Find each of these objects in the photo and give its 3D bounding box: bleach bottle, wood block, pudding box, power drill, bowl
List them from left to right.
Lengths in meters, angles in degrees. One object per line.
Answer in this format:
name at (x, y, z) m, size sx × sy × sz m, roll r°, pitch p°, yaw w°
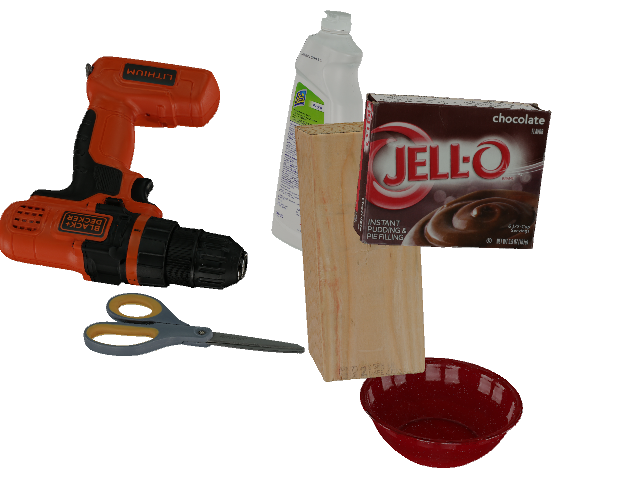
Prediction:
power drill at (-0.132, -0.051, 0.814) m, size 0.184 × 0.187 × 0.057 m, roll 9°, pitch -34°, yaw 4°
bleach bottle at (0.008, -0.114, 1.132) m, size 0.067 × 0.251 × 0.103 m, roll -11°, pitch 26°, yaw -43°
wood block at (0.034, 0.005, 0.910) m, size 0.090 × 0.206 × 0.091 m, roll -5°, pitch 11°, yaw -8°
bowl at (0.119, 0.180, 1.073) m, size 0.162 × 0.055 × 0.162 m, roll 1°, pitch 24°, yaw -1°
pudding box at (0.081, -0.043, 0.668) m, size 0.113 × 0.090 × 0.039 m, roll 1°, pitch 19°, yaw -9°

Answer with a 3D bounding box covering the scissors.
scissors at (-0.121, 0.080, 1.010) m, size 0.201 × 0.016 × 0.096 m, roll -1°, pitch 33°, yaw -9°
